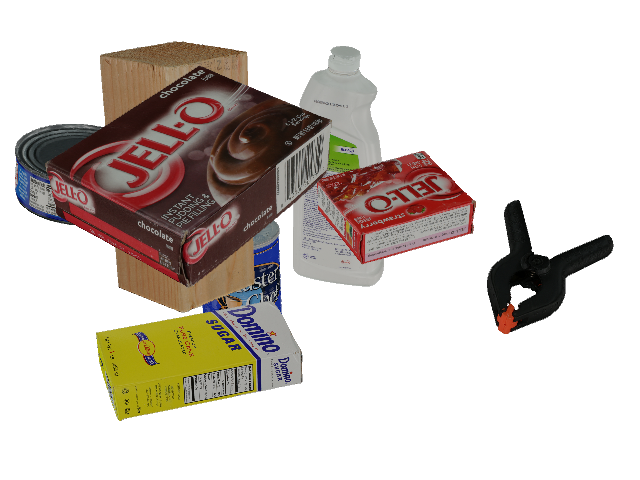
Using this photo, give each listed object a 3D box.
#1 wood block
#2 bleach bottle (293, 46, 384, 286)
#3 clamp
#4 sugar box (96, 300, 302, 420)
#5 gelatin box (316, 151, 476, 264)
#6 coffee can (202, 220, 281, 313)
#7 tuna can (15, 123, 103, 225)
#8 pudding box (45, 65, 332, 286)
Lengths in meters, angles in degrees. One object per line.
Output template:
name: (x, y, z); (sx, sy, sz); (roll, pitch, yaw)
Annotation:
wood block: (-0.120, -0.057, 0.908); (0.091, 0.206, 0.090); (17, 26, 38)
bleach bottle: (0.025, -0.076, 1.104); (0.102, 0.251, 0.068); (8, 31, 7)
clamp: (0.216, 0.024, 1.112); (0.120, 0.039, 0.171); (26, 49, 28)
sugar box: (-0.113, 0.109, 0.997); (0.176, 0.048, 0.093); (-12, 33, -16)
gelatin box: (0.052, -0.025, 0.742); (0.089, 0.030, 0.073); (-16, 39, -18)
coffee can: (-0.100, 0.049, 1.340); (0.103, 0.140, 0.103); (-1, 25, 0)
tuna can: (-0.158, -0.044, 0.707); (0.086, 0.034, 0.086); (8, 29, -5)
pudding box: (-0.062, -0.036, 0.525); (0.090, 0.039, 0.113); (26, 45, 27)
